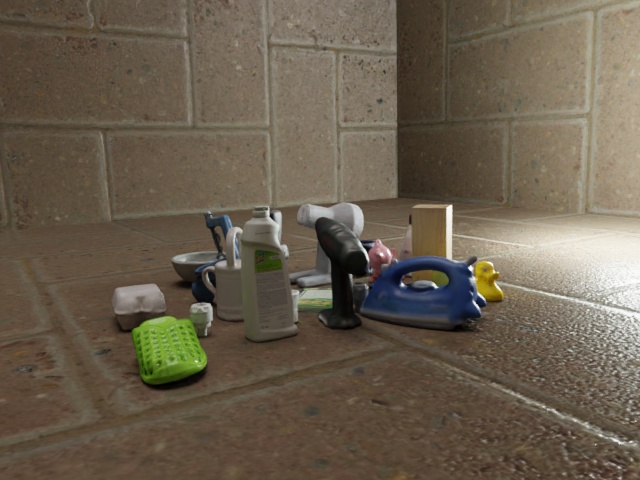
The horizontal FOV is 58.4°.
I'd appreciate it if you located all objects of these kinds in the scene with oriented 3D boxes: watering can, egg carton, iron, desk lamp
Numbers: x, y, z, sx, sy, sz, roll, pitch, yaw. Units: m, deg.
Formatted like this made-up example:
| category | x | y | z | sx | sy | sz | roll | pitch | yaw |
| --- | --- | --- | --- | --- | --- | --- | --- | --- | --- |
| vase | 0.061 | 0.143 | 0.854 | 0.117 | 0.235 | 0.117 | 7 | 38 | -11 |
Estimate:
| category | x | y | z | sx | sy | sz | roll | pitch | yaw |
| --- | --- | --- | --- | --- | --- | --- | --- | --- | --- |
| watering can | -0.168 | 0.068 | 1.234 | 0.173 | 0.194 | 0.101 | -3 | 9 | -9 |
| egg carton | -0.384 | 0.140 | 1.217 | 0.107 | 0.069 | 0.150 | -5 | 10 | -24 |
| iron | 0.202 | 0.095 | 1.167 | 0.257 | 0.141 | 0.119 | 2 | 10 | 22 |
| desk lamp | 0.014 | 0.006 | 1.543 | 0.204 | 0.213 | 0.117 | -8 | 11 | -35 |

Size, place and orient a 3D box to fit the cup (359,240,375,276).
| category | x | y | z | sx | sy | sz | roll | pitch | yaw |
| --- | --- | --- | --- | --- | --- | --- | --- | --- | --- |
| cup | 0.126 | 0.053 | 1.606 | 0.092 | 0.095 | 0.117 | -5 | 10 | -21 |

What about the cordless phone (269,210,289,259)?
| category | x | y | z | sx | sy | sz | roll | pitch | yaw |
| --- | --- | --- | --- | --- | --- | --- | --- | --- | --- |
| cordless phone | -0.156 | 0.011 | 1.631 | 0.093 | 0.185 | 0.148 | 4 | 10 | 30 |

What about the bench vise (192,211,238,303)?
| category | x | y | z | sx | sy | sz | roll | pitch | yaw |
| --- | --- | --- | --- | --- | --- | --- | --- | --- | --- |
| bench vise | -0.201 | 0.038 | 1.350 | 0.208 | 0.220 | 0.121 | -4 | 9 | -14 |

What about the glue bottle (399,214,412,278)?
| category | x | y | z | sx | sy | sz | roll | pitch | yaw |
| --- | --- | --- | --- | --- | --- | --- | --- | --- | --- |
| glue bottle | 0.253 | 0.016 | 1.568 | 0.077 | 0.173 | 0.037 | 5 | 11 | 36 |

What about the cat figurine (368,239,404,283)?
| category | x | y | z | sx | sy | sz | roll | pitch | yaw |
| --- | --- | --- | --- | --- | --- | --- | --- | --- | --- |
| cat figurine | 0.169 | 0.054 | 1.517 | 0.067 | 0.118 | 0.128 | 5 | 11 | 38 |

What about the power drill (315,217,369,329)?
| category | x | y | z | sx | sy | sz | roll | pitch | yaw |
| --- | --- | --- | --- | --- | --- | --- | --- | --- | --- |
| power drill | 0.036 | 0.065 | 1.172 | 0.076 | 0.208 | 0.229 | -4 | 9 | -18 |

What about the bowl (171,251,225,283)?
| category | x | y | z | sx | sy | sz | roll | pitch | yaw |
| --- | --- | --- | --- | --- | --- | --- | --- | --- | --- |
| bowl | -0.321 | 0.081 | 1.571 | 0.167 | 0.075 | 0.167 | -1 | 9 | 0 |

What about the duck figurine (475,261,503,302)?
| category | x | y | z | sx | sy | sz | roll | pitch | yaw |
| --- | --- | --- | --- | --- | --- | --- | --- | --- | --- |
| duck figurine | 0.381 | 0.092 | 1.340 | 0.078 | 0.086 | 0.104 | -6 | 10 | -26 |
